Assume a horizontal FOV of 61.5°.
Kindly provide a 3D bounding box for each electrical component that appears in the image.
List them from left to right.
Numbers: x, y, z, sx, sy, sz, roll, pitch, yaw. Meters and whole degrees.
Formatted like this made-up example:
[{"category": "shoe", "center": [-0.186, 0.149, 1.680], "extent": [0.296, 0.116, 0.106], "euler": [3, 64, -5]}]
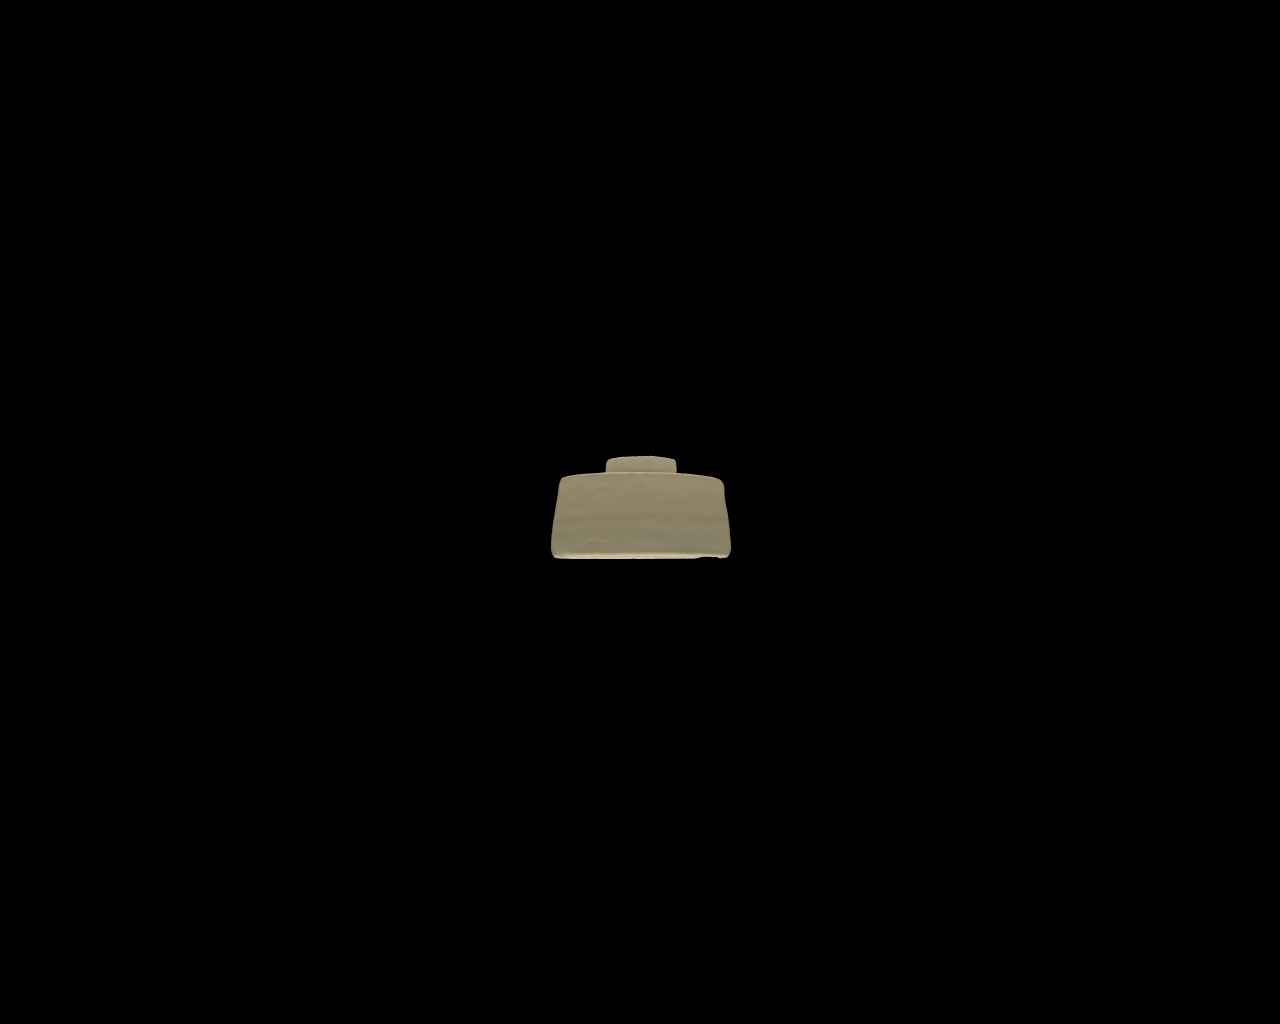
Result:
[{"category": "electrical component", "center": [0.001, -0.003, 0.650], "extent": [0.108, 0.060, 0.108], "euler": [0, -3, 0]}]
